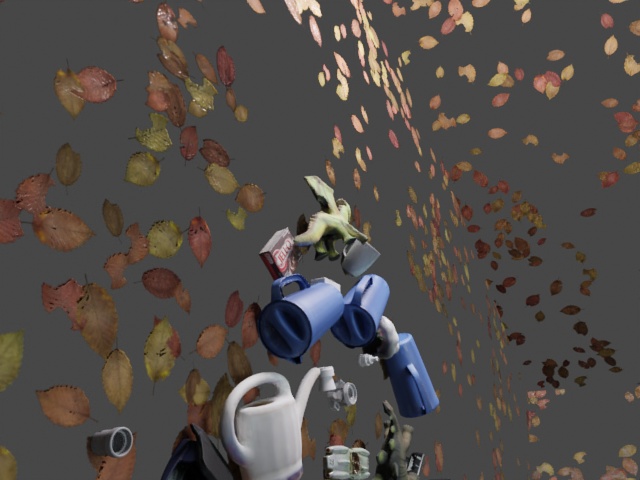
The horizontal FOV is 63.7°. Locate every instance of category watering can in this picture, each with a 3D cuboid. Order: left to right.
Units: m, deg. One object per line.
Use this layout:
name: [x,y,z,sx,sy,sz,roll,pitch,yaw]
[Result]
watering can: [-0.078,0.378,1.044,0.347,0.103,0.226,8,71,-58]

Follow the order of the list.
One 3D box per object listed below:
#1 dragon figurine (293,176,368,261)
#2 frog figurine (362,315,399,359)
dragon figurine: [0.004,-0.074,1.460,0.408,0.121,0.246,13,49,-61]
frog figurine: [0.200,0.288,1.587,0.160,0.121,0.139,-14,70,-51]
